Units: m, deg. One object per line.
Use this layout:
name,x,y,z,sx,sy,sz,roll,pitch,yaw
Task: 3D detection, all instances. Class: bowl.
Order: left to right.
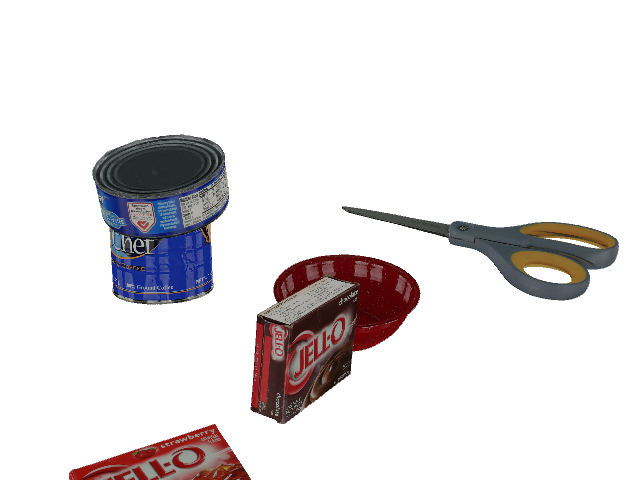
bowl,0.028,0.076,1.184,0.162,0.055,0.162,1,28,-1

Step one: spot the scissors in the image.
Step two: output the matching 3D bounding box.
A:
scissors,0.106,0.006,0.750,0.202,0.016,0.096,5,30,11

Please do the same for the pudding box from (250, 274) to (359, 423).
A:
pudding box,-0.012,0.088,0.893,0.039,0.090,0.113,17,25,25

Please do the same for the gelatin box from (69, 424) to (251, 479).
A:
gelatin box,-0.084,0.141,0.580,0.089,0.030,0.073,-14,27,-21

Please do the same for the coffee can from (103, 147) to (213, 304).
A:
coffee can,-0.160,-0.019,1.061,0.103,0.140,0.103,-1,16,0

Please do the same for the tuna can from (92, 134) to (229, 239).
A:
tuna can,-0.103,-0.036,0.696,0.086,0.034,0.086,-4,31,2
